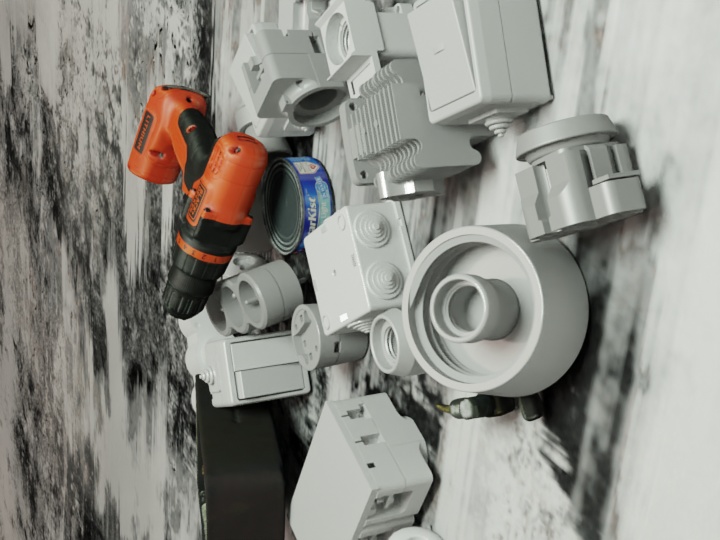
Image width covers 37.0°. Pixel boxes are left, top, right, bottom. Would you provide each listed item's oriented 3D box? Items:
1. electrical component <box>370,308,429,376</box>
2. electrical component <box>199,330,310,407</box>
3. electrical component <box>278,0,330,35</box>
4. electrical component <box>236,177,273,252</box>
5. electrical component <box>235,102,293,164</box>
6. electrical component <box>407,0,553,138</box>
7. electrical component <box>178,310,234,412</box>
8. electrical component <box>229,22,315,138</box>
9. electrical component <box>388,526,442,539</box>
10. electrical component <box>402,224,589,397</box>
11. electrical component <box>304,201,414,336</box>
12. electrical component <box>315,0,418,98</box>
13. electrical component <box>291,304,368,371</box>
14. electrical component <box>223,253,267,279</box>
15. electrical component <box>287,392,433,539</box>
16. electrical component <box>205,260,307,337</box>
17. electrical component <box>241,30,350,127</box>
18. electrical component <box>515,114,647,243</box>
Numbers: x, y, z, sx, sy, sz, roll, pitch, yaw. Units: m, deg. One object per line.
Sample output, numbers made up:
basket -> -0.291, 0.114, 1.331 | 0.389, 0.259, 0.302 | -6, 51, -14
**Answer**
electrical component -> 0.041, 0.049, 0.766 | 0.048, 0.055, 0.066 | 63, 146, 34
electrical component -> -0.100, 0.092, 0.998 | 0.061, 0.096, 0.061 | -16, 81, 62
electrical component -> -0.042, -0.219, 0.883 | 0.081, 0.042, 0.063 | 40, 134, 54
electrical component -> -0.125, -0.068, 1.051 | 0.108, 0.060, 0.108 | 21, 114, 60
electrical component -> -0.089, -0.125, 0.987 | 0.045, 0.045, 0.055 | -40, 61, 58
electrical component -> 0.072, -0.129, 0.662 | 0.062, 0.061, 0.096 | -14, 83, 62
electrical component -> -0.150, 0.089, 1.141 | 0.074, 0.052, 0.138 | -27, 72, 61
electrical component -> -0.068, -0.158, 0.923 | 0.061, 0.061, 0.096 | -54, 49, 52
electrical component -> 0.040, 0.230, 0.819 | 0.048, 0.048, 0.062 | 55, 148, 42
electrical component -> 0.075, 0.024, 0.647 | 0.108, 0.060, 0.108 | -3, 86, 38
electrical component -> 0.000, 0.000, 0.840 | 0.100, 0.048, 0.099 | -34, 67, 59
electrical component -> 0.008, -0.166, 0.774 | 0.042, 0.064, 0.081 | -32, 66, 60
electrical component -> -0.025, 0.054, 0.900 | 0.055, 0.047, 0.055 | 21, 114, 60
electrical component -> -0.115, 0.018, 1.069 | 0.048, 0.048, 0.062 | 46, 142, 49
electrical component -> 0.000, 0.182, 0.865 | 0.089, 0.062, 0.150 | 59, 143, 39
electrical component -> -0.084, 0.022, 0.979 | 0.138, 0.074, 0.052 | -16, 95, 62
electrical component -> -0.038, -0.149, 0.837 | 0.050, 0.089, 0.055 | -54, 49, 52
electrical component -> 0.119, -0.052, 0.596 | 0.078, 0.058, 0.057 | -23, 79, 62
